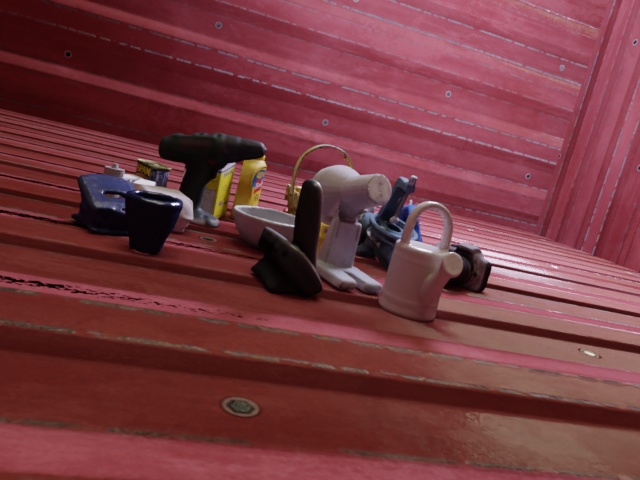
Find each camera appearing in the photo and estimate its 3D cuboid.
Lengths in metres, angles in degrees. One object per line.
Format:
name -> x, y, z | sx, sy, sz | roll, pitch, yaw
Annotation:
camera -> 0.303, 0.053, 1.305 | 0.142, 0.101, 0.137 | 21, 12, 35

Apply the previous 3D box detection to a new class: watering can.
watering can -> 0.176, 0.033, 0.963 | 0.101, 0.194, 0.172 | 4, 14, -44

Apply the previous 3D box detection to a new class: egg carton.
egg carton -> -0.319, -0.065, 1.162 | 0.107, 0.069, 0.149 | 8, 12, -32

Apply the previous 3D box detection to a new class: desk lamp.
desk lamp -> 0.056, -0.031, 1.089 | 0.118, 0.213, 0.202 | 8, 12, -30

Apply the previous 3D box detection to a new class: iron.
iron -> 0.242, -0.030, 1.560 | 0.118, 0.141, 0.258 | 14, 10, -1

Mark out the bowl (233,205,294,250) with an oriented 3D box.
bowl -> -0.104, -0.017, 1.183 | 0.167, 0.075, 0.167 | 14, 10, -2

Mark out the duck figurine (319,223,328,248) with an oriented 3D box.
duck figurine -> 0.011, 0.004, 1.199 | 0.077, 0.086, 0.105 | 22, 12, 37

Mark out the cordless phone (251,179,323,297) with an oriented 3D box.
cordless phone -> -0.039, -0.013, 0.933 | 0.094, 0.185, 0.147 | 8, 12, -31

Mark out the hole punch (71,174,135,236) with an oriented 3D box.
hole punch -> -0.368, -0.063, 1.014 | 0.100, 0.091, 0.109 | 23, 13, 41

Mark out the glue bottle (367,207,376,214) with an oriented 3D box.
glue bottle -> 0.117, -0.065, 1.482 | 0.037, 0.173, 0.078 | 20, 11, 29

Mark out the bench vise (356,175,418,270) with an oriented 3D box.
bench vise -> 0.148, -0.055, 1.334 | 0.206, 0.220, 0.122 | 23, 13, 42

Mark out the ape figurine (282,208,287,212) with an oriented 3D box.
ape figurine -> -0.059, -0.079, 1.545 | 0.077, 0.092, 0.076 | 17, 10, 13

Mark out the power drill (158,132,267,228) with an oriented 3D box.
power drill -> -0.249, -0.140, 1.270 | 0.229, 0.208, 0.075 | 14, 10, -3

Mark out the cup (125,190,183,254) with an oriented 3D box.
cup -> -0.273, -0.028, 0.947 | 0.091, 0.095, 0.118 | 18, 11, 19
